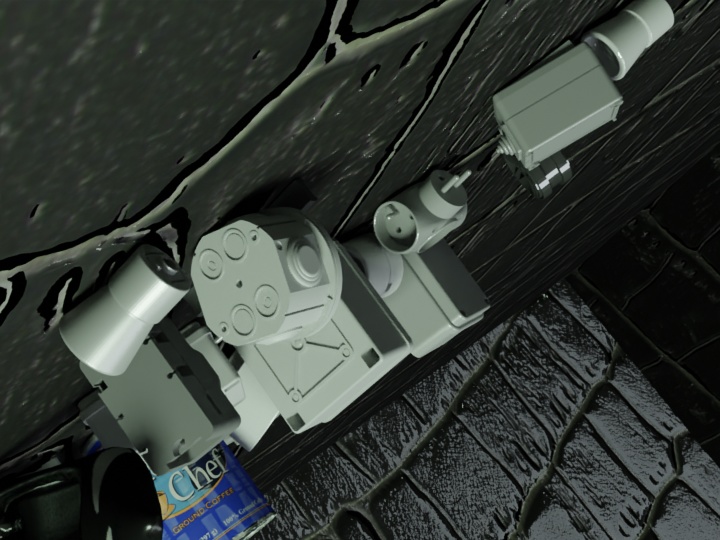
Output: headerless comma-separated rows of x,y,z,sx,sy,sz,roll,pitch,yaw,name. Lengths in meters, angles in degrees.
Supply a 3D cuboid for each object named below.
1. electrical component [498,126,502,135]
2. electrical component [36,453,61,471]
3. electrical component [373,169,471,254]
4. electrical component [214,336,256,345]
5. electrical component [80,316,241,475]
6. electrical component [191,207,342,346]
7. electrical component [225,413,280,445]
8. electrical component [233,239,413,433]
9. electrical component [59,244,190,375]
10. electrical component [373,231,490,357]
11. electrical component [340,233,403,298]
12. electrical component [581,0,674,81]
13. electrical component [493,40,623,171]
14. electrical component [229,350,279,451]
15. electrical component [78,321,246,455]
0.162,-0.128,0.891,0.077,0.043,0.079,-41,170,20,electrical component
-0.248,0.198,0.874,0.079,0.063,0.121,-33,169,-24,electrical component
0.060,-0.054,0.868,0.077,0.044,0.079,-26,165,-50,electrical component
-0.072,0.028,0.765,0.077,0.047,0.066,-39,170,10,electrical component
-0.124,0.077,0.683,0.050,0.089,0.056,-40,170,11,electrical component
-0.055,0.005,0.630,0.080,0.080,0.051,-44,163,31,electrical component
-0.118,0.136,1.077,0.089,0.055,0.050,-42,169,25,electrical component
-0.033,0.051,0.832,0.109,0.108,0.056,-43,166,28,electrical component
-0.122,0.018,0.570,0.065,0.044,0.044,-45,169,14,electrical component
0.052,0.010,0.930,0.057,0.113,0.078,-40,170,26,electrical component
0.000,0.000,0.878,0.055,0.055,0.047,-44,165,32,electrical component
0.206,-0.181,0.818,0.065,0.044,0.044,-40,171,-13,electrical component
0.140,-0.122,0.810,0.096,0.061,0.062,-30,171,5,electrical component
-0.092,0.098,0.950,0.108,0.060,0.108,-56,-178,3,electrical component
-0.145,0.099,0.807,0.109,0.056,0.108,-36,170,-12,electrical component
